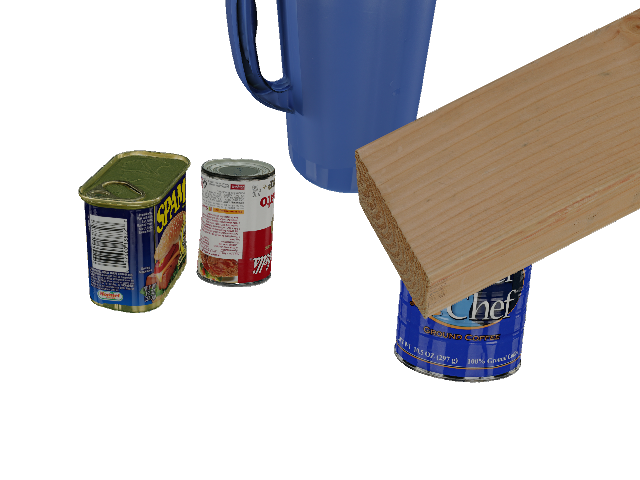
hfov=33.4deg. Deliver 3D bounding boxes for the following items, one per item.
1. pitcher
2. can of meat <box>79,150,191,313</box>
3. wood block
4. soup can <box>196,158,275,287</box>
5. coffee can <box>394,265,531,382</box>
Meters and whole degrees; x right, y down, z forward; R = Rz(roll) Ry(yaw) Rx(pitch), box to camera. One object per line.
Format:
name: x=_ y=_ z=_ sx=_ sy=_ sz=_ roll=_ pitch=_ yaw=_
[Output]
pitcher: x=0.017 y=-0.155 z=0.857 sx=0.149 sy=0.243 sz=0.145 roll=13 pitch=46 yaw=12
can of meat: x=-0.128 y=-0.007 z=0.753 sx=0.057 sy=0.084 sz=0.102 roll=6 pitch=23 yaw=8
wood block: x=0.133 y=-0.047 z=0.640 sx=0.206 sy=0.091 sz=0.090 roll=-27 pitch=-19 yaw=-5
soup can: x=-0.076 y=-0.017 z=0.960 sx=0.068 sy=0.102 sz=0.068 roll=3 pitch=18 yaw=-1
coffee can: x=0.114 y=0.026 z=0.837 sx=0.103 sy=0.140 sz=0.103 roll=3 pitch=17 yaw=-1
